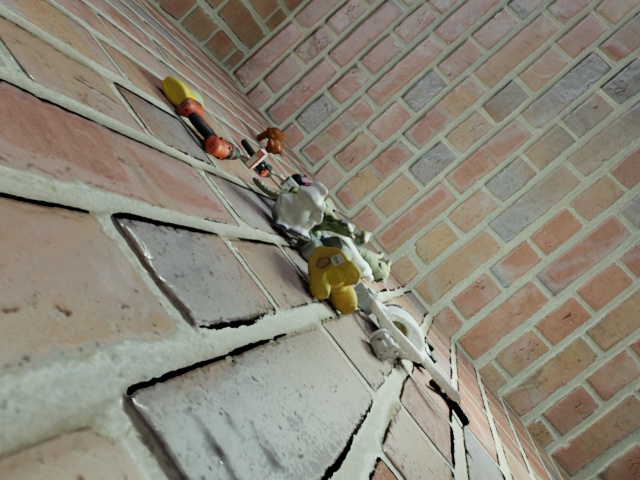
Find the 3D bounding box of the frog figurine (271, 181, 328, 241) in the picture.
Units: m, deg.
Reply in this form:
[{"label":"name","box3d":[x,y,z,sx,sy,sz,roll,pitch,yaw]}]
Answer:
[{"label":"frog figurine","box3d":[-0.052,-0.091,1.397,0.137,0.160,0.122,26,-5,0]}]

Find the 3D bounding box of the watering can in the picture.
[{"label":"watering can","box3d":[0.262,0.300,1.477,0.348,0.103,0.225,48,7,1]}]

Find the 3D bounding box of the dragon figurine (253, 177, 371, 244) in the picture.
[{"label":"dragon figurine","box3d":[0.005,-0.077,1.530,0.406,0.123,0.244,26,-7,-42]}]
